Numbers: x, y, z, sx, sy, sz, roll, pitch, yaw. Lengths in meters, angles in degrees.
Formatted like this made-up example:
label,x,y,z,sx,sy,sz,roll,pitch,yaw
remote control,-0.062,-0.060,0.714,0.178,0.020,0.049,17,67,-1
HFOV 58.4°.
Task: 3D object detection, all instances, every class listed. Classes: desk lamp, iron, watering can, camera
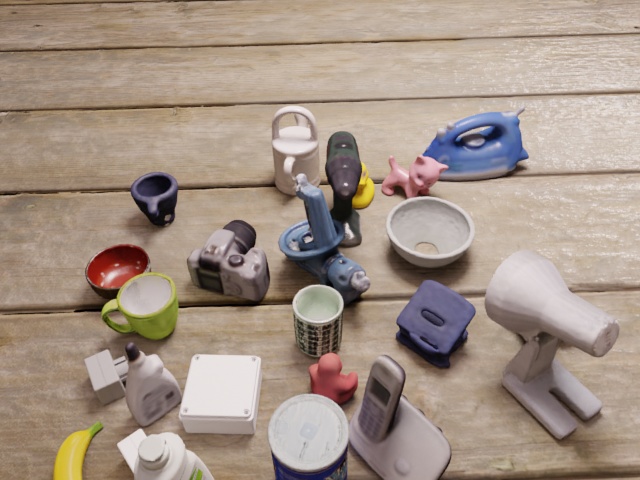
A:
label,x,y,z,sx,sy,sz,roll,pitch,yaw
desk lamp,0.338,0.145,0.845,0.118,0.214,0.202,-26,50,-22
iron,0.329,-0.217,1.253,0.258,0.141,0.118,-11,46,-10
watering can,-0.053,-0.203,1.209,0.101,0.194,0.172,-10,46,-8
camera,-0.154,0.023,1.052,0.143,0.101,0.137,12,47,13

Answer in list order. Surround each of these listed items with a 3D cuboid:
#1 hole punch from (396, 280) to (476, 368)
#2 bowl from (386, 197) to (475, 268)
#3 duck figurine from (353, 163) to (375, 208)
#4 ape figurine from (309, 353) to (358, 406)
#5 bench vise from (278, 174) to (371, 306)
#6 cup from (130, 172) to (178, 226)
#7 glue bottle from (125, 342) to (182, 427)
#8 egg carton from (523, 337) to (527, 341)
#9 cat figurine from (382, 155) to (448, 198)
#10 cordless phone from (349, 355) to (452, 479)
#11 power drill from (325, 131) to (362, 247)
label,x,y,z,sx,sy,sz,roll,pitch,yaw
hole punch,0.189,0.137,0.942,0.108,0.091,0.101,31,54,28
bowl,0.206,-0.003,1.090,0.167,0.075,0.167,0,45,1
duck figurine,0.078,-0.131,1.211,0.077,0.086,0.104,-2,45,-1
ape figurine,0.017,0.208,0.874,0.077,0.092,0.076,25,51,24
bench vise,0.016,-0.004,0.993,0.206,0.220,0.122,24,50,23
cup,-0.324,-0.066,1.148,0.092,0.095,0.117,-7,46,-6
glue bottle,-0.252,0.200,0.828,0.078,0.173,0.037,-32,53,-27
egg carton,0.370,0.105,0.985,0.107,0.069,0.150,-13,47,-12
cat figurine,0.197,-0.139,1.196,0.127,0.118,0.067,23,50,22
cordless phone,0.110,0.247,0.768,0.094,0.185,0.147,-36,54,-29
power drill,0.045,-0.091,1.086,0.075,0.208,0.229,-2,45,0
